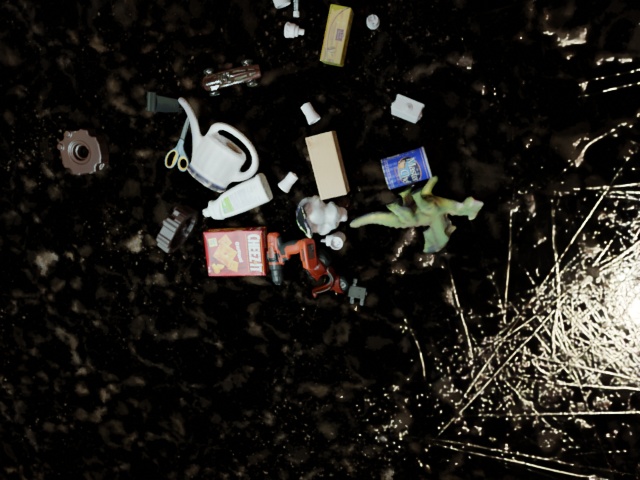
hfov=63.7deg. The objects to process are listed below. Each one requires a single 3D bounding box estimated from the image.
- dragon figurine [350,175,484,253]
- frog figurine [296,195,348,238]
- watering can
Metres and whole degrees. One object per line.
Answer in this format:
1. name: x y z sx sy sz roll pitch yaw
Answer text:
1. dragon figurine: 0.326 -0.056 1.673 0.406 0.124 0.241 -27 105 22
2. frog figurine: 0.005 -0.087 1.731 0.160 0.122 0.137 -21 90 -23
3. watering can: -0.372 -0.305 1.734 0.348 0.105 0.222 36 106 1
